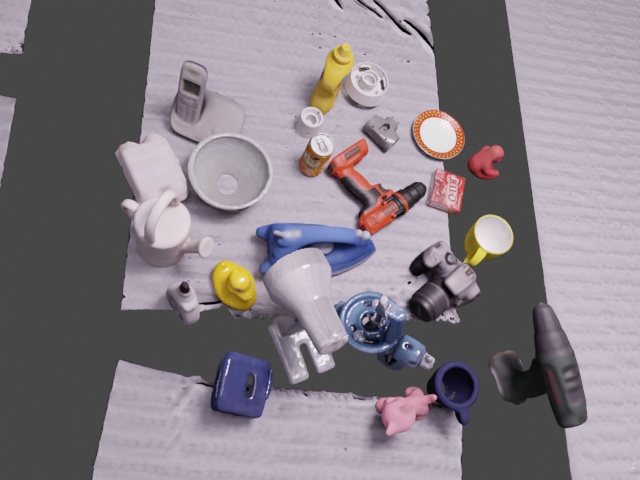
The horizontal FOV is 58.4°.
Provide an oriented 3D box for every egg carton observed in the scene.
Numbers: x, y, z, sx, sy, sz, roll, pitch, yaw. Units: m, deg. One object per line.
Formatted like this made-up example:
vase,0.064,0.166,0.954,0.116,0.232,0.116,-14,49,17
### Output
egg carton,-0.324,-0.132,1.116,0.107,0.069,0.150,-25,80,-21

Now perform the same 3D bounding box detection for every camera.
camera,0.243,0.092,1.179,0.137,0.100,0.143,-36,84,-23

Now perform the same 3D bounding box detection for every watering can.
watering can,-0.273,-0.025,1.025,0.173,0.194,0.101,10,69,-12

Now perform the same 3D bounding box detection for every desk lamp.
desk lamp,-0.023,0.138,1.028,0.118,0.213,0.203,-19,77,-20

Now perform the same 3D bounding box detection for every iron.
iron,0.010,0.004,1.122,0.259,0.141,0.118,-3,72,-16

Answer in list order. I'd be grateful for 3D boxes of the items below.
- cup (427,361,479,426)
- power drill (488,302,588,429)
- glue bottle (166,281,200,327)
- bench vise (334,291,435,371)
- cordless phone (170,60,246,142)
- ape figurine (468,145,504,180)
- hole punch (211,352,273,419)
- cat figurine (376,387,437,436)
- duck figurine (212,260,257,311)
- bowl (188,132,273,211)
cup,0.252,0.300,1.113,0.092,0.095,0.118,-8,74,-17
power drill,0.421,0.250,1.115,0.076,0.208,0.229,-16,76,-19
glue bottle,-0.238,0.101,1.003,0.037,0.173,0.078,-30,81,-22
bench vise,0.135,0.159,1.061,0.207,0.219,0.121,18,68,-9
cordless phone,-0.217,-0.268,1.130,0.148,0.185,0.094,17,68,-9
ape figurine,0.389,-0.186,1.319,0.076,0.092,0.078,12,69,-11
hole punch,-0.136,0.258,1.022,0.101,0.091,0.109,12,69,-11
cat figurine,0.160,0.318,1.069,0.128,0.117,0.067,-18,77,-20
duck figurine,-0.158,0.079,1.080,0.078,0.086,0.104,-34,83,-23
bowl,-0.182,-0.127,1.151,0.168,0.074,0.167,5,70,-14
